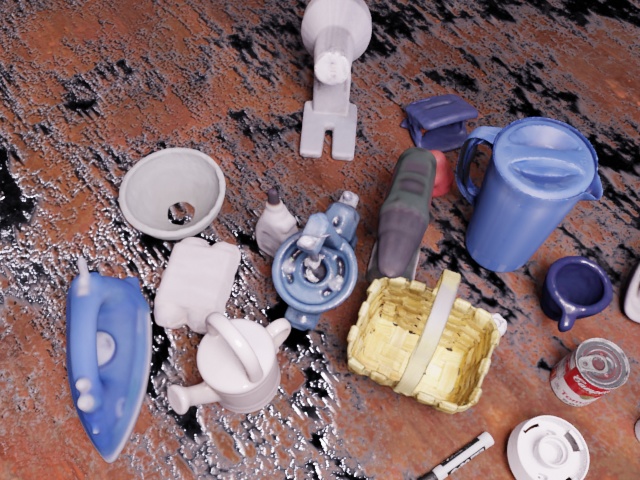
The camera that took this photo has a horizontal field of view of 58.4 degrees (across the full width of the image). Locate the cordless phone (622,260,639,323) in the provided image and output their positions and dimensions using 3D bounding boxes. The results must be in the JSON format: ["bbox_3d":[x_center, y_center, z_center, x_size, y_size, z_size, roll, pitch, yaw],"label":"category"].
[{"bbox_3d":[0.528,0.058,0.801,0.147,0.185,0.094,12,62,7],"label":"cordless phone"}]

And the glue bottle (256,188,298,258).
[{"bbox_3d":[-0.063,-0.024,0.849,0.078,0.173,0.037,32,65,16],"label":"glue bottle"}]

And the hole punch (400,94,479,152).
[{"bbox_3d":[0.207,-0.216,1.005,0.109,0.091,0.101,-16,62,-9],"label":"hole punch"}]

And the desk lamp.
[{"bbox_3d":[0.024,-0.279,0.968,0.118,0.213,0.203,3,61,2],"label":"desk lamp"}]

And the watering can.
[{"bbox_3d":[-0.111,0.159,0.735,0.100,0.194,0.173,25,64,13],"label":"watering can"}]

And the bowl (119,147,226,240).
[{"bbox_3d":[-0.231,-0.063,0.926,0.167,0.075,0.167,0,61,0],"label":"bowl"}]

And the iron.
[{"bbox_3d":[-0.298,0.154,0.766,0.118,0.141,0.258,-9,61,-5],"label":"iron"}]

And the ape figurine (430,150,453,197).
[{"bbox_3d":[0.187,-0.116,0.949,0.076,0.092,0.078,34,66,17],"label":"ape figurine"}]

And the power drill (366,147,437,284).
[{"bbox_3d":[0.116,-0.008,0.822,0.075,0.208,0.230,13,62,7],"label":"power drill"}]

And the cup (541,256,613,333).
[{"bbox_3d":[0.358,0.093,0.832,0.091,0.095,0.118,23,63,12],"label":"cup"}]

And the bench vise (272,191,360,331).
[{"bbox_3d":[-0.005,0.002,0.809,0.121,0.220,0.207,4,61,2],"label":"bench vise"}]

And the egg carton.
[{"bbox_3d":[-0.183,0.067,0.857,0.107,0.069,0.150,9,61,5],"label":"egg carton"}]
